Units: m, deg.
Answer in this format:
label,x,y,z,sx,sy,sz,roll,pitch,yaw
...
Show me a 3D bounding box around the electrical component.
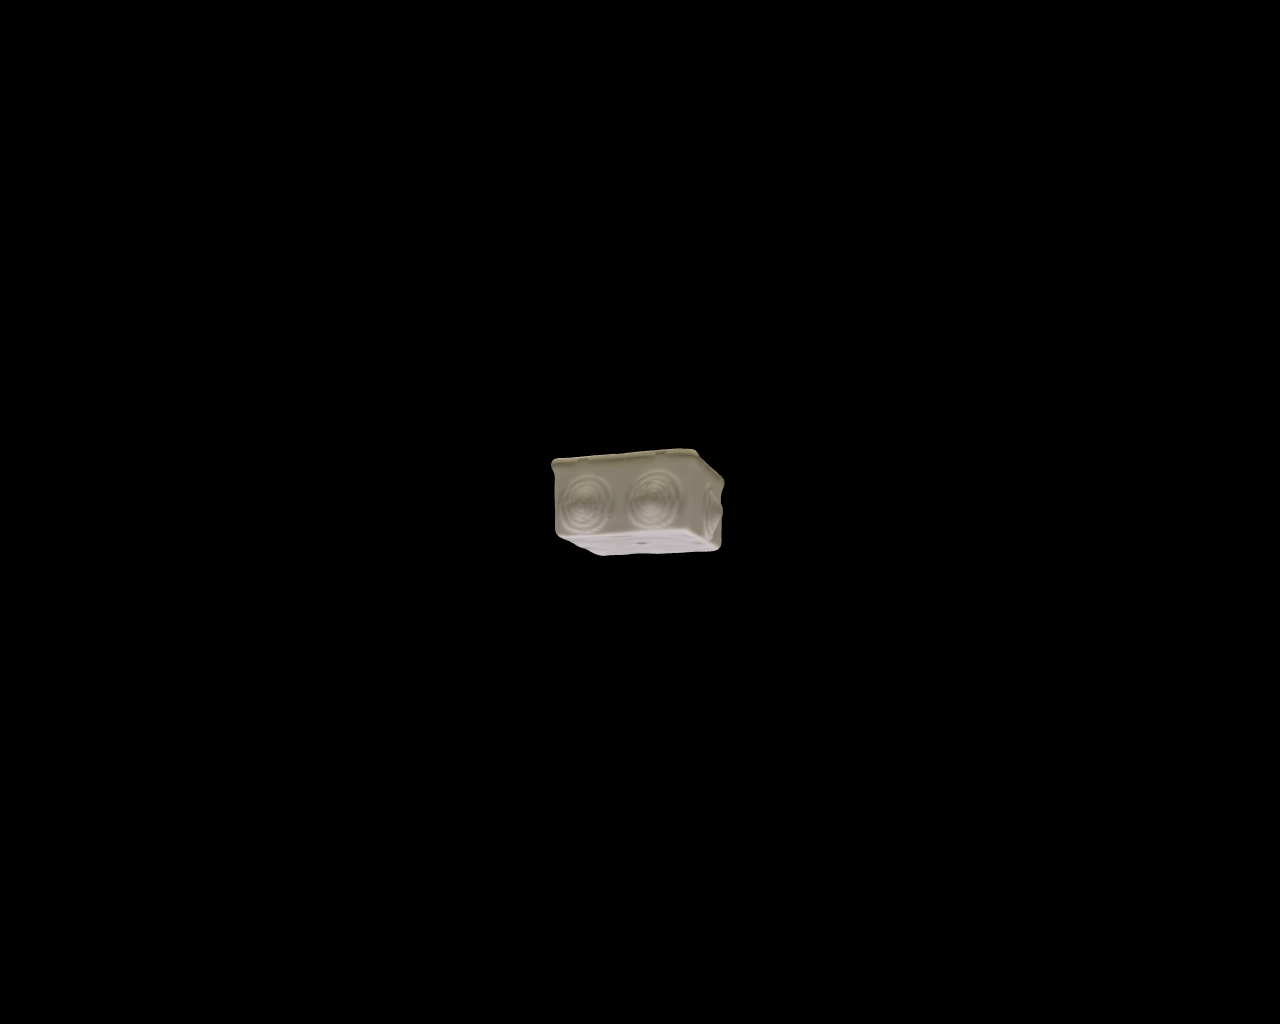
label,x,y,z,sx,sy,sz,roll,pitch,yaw
electrical component,0.001,-0.003,0.650,0.100,0.048,0.099,-3,-11,16
